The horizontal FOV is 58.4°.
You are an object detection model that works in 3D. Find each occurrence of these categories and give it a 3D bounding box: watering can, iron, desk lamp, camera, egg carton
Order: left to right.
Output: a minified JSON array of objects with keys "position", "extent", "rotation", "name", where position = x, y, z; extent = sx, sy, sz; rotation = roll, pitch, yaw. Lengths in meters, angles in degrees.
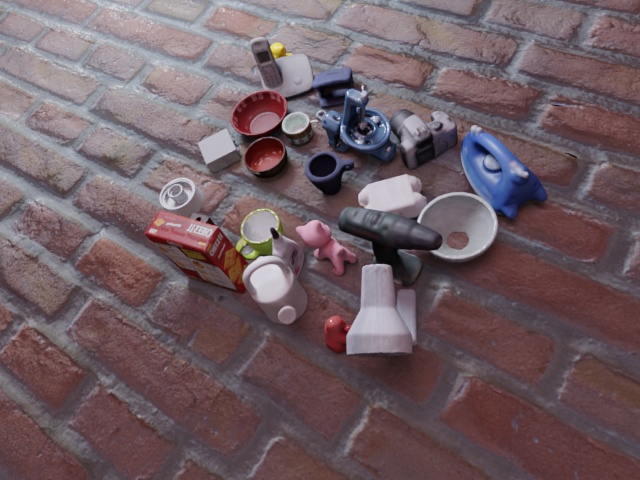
[{"position":[-0.093,0.100,1.199],"extent":[0.172,0.194,0.101],"rotation":[34,74,30],"name":"watering can"},{"position":[0.121,0.150,1.094],"extent":[0.117,0.214,0.203],"rotation":[-5,59,14],"name":"desk lamp"},{"position":[0.165,-0.087,1.308],"extent":[0.150,0.069,0.107],"rotation":[-15,57,7],"name":"egg carton"},{"position":[0.237,-0.268,1.376],"extent":[0.143,0.101,0.136],"rotation":[-30,56,-2],"name":"camera"},{"position":[0.380,-0.175,1.255],"extent":[0.118,0.142,0.257],"rotation":[-30,57,-3],"name":"iron"}]

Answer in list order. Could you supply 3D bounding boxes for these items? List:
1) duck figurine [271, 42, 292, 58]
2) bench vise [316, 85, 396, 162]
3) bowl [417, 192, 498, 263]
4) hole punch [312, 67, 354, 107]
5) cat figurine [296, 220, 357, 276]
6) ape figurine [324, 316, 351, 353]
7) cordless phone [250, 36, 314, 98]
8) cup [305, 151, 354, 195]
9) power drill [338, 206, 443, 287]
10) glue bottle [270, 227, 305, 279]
[{"position":[-0.109,-0.524,1.639],"extent":[0.104,0.086,0.077],"rotation":[15,65,24],"name":"duck figurine"},{"position":[0.070,-0.278,1.360],"extent":[0.206,0.220,0.121],"rotation":[6,62,20],"name":"bench vise"},{"position":[0.295,-0.015,1.225],"extent":[0.167,0.075,0.167],"rotation":[-7,58,12],"name":"bowl"},{"position":[0.034,-0.424,1.534],"extent":[0.108,0.091,0.101],"rotation":[-8,58,12],"name":"hole punch"},{"position":[0.012,0.005,1.270],"extent":[0.127,0.118,0.067],"rotation":[35,75,30],"name":"cat figurine"},{"position":[0.038,0.185,1.171],"extent":[0.076,0.092,0.077],"rotation":[-43,58,-11],"name":"ape figurine"},{"position":[-0.103,-0.478,1.551],"extent":[0.147,0.185,0.094],"rotation":[-15,57,8],"name":"cordless phone"},{"position":[0.031,-0.155,1.373],"extent":[0.117,0.095,0.091],"rotation":[-11,58,10],"name":"cup"},{"position":[0.151,0.011,1.171],"extent":[0.228,0.209,0.076],"rotation":[21,68,26],"name":"power drill"},{"position":[-0.079,0.022,1.253],"extent":[0.037,0.173,0.078],"rotation":[3,61,18],"name":"glue bottle"}]
